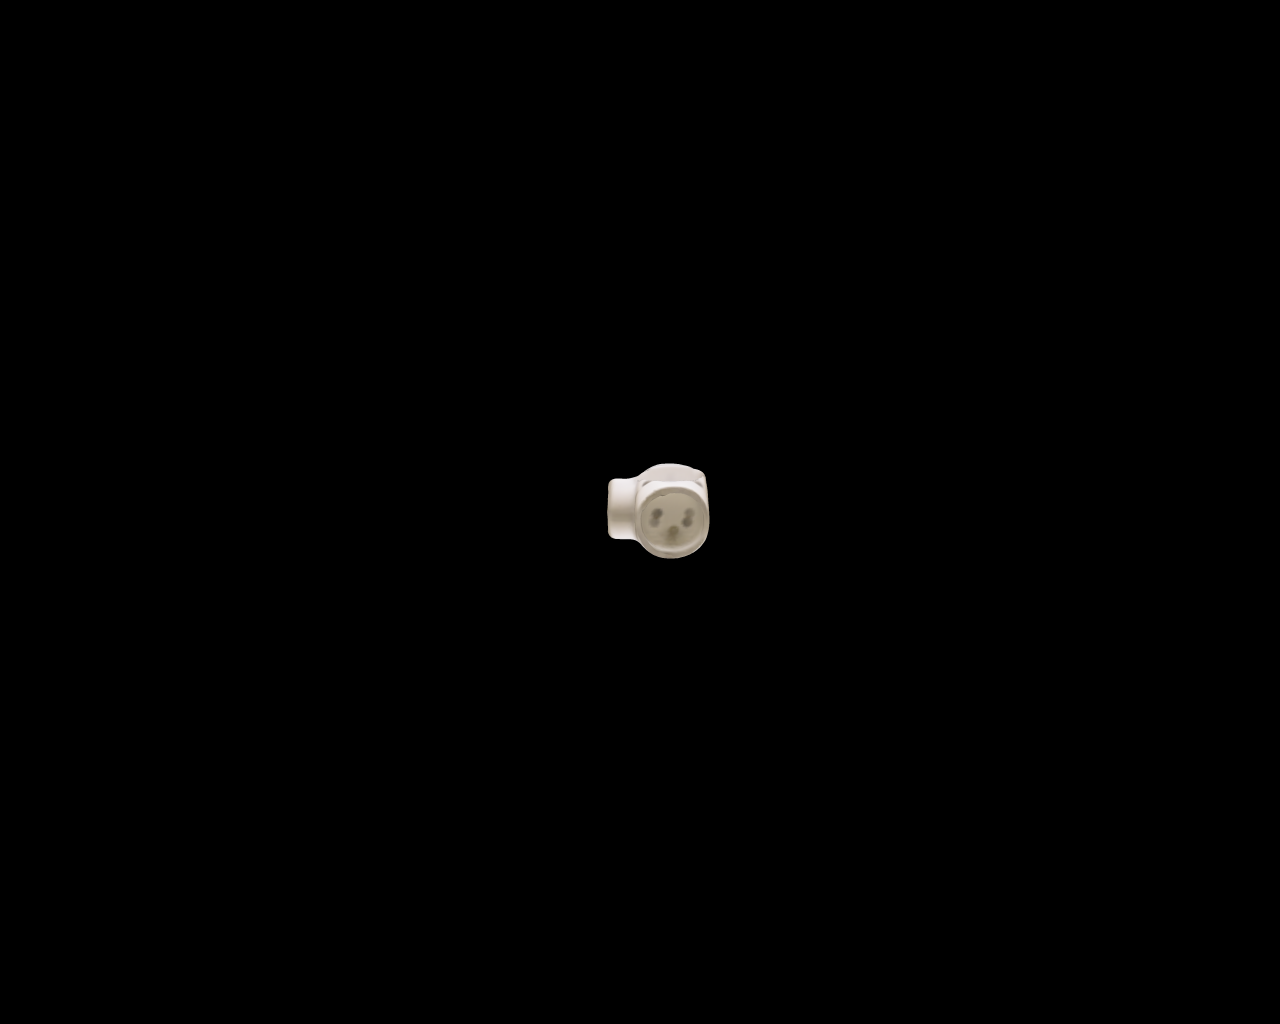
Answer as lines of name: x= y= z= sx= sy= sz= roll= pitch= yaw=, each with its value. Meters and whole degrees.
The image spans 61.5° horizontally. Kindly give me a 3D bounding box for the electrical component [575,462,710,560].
electrical component: x=0.001 y=-0.003 z=0.650 sx=0.079 sy=0.044 sz=0.077 roll=0 pitch=13 yaw=0
